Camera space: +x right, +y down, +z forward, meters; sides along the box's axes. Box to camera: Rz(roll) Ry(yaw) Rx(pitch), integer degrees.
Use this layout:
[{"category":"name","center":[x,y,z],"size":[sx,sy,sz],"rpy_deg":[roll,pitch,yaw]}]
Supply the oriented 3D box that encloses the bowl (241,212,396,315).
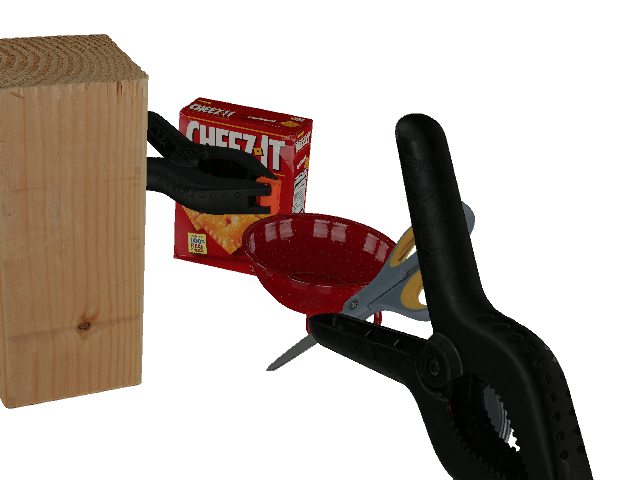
[{"category":"bowl","center":[-0.001,0.030,1.060],"size":[0.162,0.055,0.162],"rpy_deg":[7,26,-4]}]

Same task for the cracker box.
[{"category":"cracker box","center":[-0.105,-0.065,1.404],"size":[0.164,0.214,0.072],"rpy_deg":[13,26,14]}]

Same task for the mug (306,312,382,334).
[{"category":"mug","center":[0.032,0.092,1.438],"size":[0.117,0.081,0.093],"rpy_deg":[18,27,30]}]

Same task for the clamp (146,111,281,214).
[{"category":"clamp","center":[-0.115,-0.053,0.846],"size":[0.172,0.039,0.120],"rpy_deg":[21,42,29]}]

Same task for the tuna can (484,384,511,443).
[{"category":"tuna can","center":[0.132,0.151,0.942],"size":[0.034,0.086,0.085],"rpy_deg":[-14,-10,41]}]

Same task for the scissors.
[{"category":"scissors","center":[0.036,0.054,0.740],"size":[0.016,0.202,0.096],"rpy_deg":[33,20,-30]}]

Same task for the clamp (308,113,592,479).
[{"category":"clamp","center":[0.069,0.049,0.530],"size":[0.036,0.165,0.210],"rpy_deg":[-10,43,-32]}]

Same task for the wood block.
[{"category":"wood block","center":[-0.162,-0.013,0.653],"size":[0.090,0.206,0.090],"rpy_deg":[-8,30,-26]}]
